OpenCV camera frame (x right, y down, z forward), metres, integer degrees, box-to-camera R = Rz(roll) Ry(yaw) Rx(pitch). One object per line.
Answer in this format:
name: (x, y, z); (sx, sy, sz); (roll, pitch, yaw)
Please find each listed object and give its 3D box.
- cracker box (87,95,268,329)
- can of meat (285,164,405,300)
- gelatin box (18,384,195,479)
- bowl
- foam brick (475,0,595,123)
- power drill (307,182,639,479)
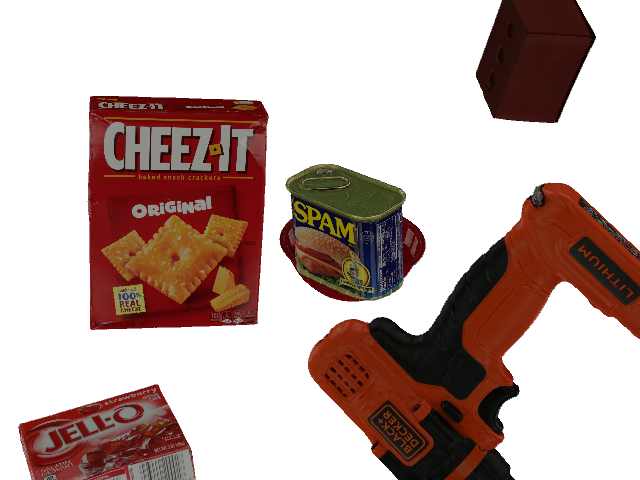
cracker box: (-0.137, -0.024, 1.013); (0.164, 0.214, 0.072); (0, 20, -12)
can of meat: (0.022, -0.006, 0.884); (0.102, 0.084, 0.057); (24, 40, 38)
gelatin box: (-0.127, 0.124, 0.627); (0.089, 0.030, 0.073); (-14, 27, -18)
bowl: (0.035, 0.020, 1.191); (0.162, 0.055, 0.162); (1, 31, -1)
foam brick: (0.148, -0.128, 0.745); (0.051, 0.053, 0.078); (0, -43, -14)
power drill: (0.111, 0.075, 0.595); (0.188, 0.184, 0.057); (-46, -2, 16)
